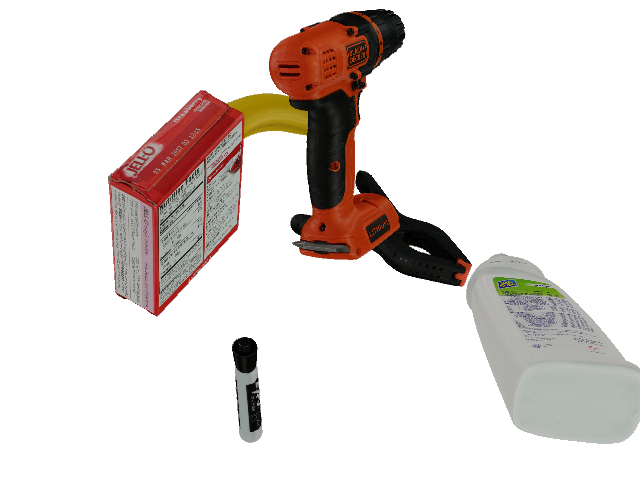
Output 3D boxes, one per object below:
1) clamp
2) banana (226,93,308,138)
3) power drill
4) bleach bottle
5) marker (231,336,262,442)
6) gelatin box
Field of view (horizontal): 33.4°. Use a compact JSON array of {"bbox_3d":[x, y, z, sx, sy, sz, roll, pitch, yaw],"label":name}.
[{"bbox_3d":[0.078,-0.004,1.266,0.210,0.036,0.164,35,41,25],"label":"clamp"},{"bbox_3d":[-0.063,-0.112,1.038,0.070,0.037,0.197,42,35,23],"label":"banana"},{"bbox_3d":[0.024,-0.090,0.872,0.057,0.188,0.184,4,21,30],"label":"power drill"},{"bbox_3d":[0.182,0.072,0.890,0.102,0.068,0.251,7,21,-5],"label":"bleach bottle"},{"bbox_3d":[-0.056,0.116,0.824,0.020,0.020,0.121,0,-43,-1],"label":"marker"},{"bbox_3d":[-0.070,-0.018,0.521,0.030,0.089,0.073,27,52,15],"label":"gelatin box"}]
